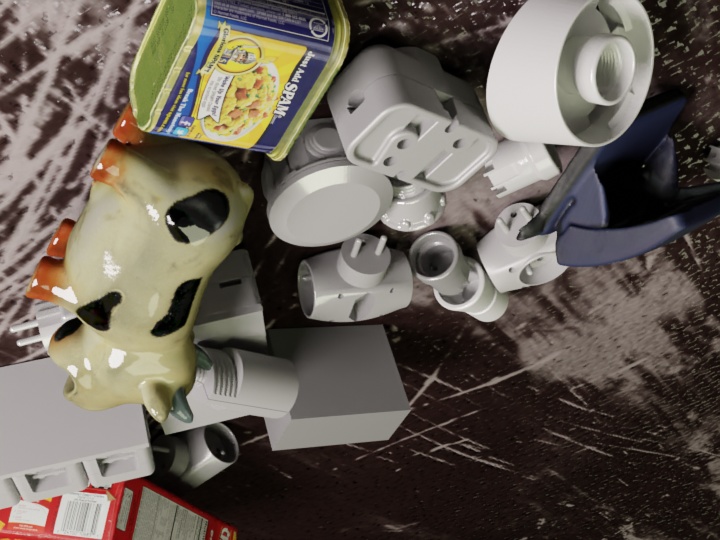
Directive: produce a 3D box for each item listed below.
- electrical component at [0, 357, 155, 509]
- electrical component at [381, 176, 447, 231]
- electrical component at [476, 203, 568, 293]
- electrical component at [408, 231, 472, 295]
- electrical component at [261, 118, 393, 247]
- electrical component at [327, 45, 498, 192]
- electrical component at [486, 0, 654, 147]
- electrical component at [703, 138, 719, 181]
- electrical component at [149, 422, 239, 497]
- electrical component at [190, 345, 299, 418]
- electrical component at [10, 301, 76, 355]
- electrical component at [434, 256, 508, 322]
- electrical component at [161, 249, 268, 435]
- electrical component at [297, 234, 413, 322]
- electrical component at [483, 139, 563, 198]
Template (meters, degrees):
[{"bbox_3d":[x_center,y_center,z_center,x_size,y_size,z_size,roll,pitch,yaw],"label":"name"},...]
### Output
[{"bbox_3d":[-0.238,0.121,0.809,0.150,0.089,0.061,-11,148,-11],"label":"electrical component"},{"bbox_3d":[0.031,-0.060,0.712,0.048,0.048,0.062,-18,142,-1],"label":"electrical component"},{"bbox_3d":[0.126,-0.025,0.813,0.077,0.044,0.079,-27,147,14],"label":"electrical component"},{"bbox_3d":[0.063,-0.004,0.819,0.040,0.040,0.046,-26,153,13],"label":"electrical component"},{"bbox_3d":[-0.023,-0.055,0.683,0.080,0.051,0.080,-13,148,-8],"label":"electrical component"},{"bbox_3d":[0.030,-0.093,0.645,0.095,0.059,0.054,14,136,-41],"label":"electrical component"},{"bbox_3d":[0.125,-0.120,0.633,0.099,0.064,0.099,-15,114,-37],"label":"electrical component"},{"bbox_3d":[0.289,-0.078,0.819,0.046,0.040,0.040,17,134,-35],"label":"electrical component"},{"bbox_3d":[-0.163,0.169,0.966,0.077,0.043,0.079,-36,144,26],"label":"electrical component"},{"bbox_3d":[-0.087,0.076,0.739,0.081,0.043,0.043,17,134,-43],"label":"electrical component"},{"bbox_3d":[-0.199,0.036,0.736,0.076,0.047,0.083,-15,148,-10],"label":"electrical component"},{"bbox_3d":[0.093,0.019,0.868,0.044,0.044,0.065,-31,151,19],"label":"electrical component"},{"bbox_3d":[-0.116,0.052,0.792,0.089,0.061,0.150,-13,148,-9],"label":"electrical component"},{"bbox_3d":[0.000,0.000,0.788,0.077,0.043,0.079,-6,146,-19],"label":"electrical component"},{"bbox_3d":[0.109,-0.074,0.733,0.046,0.040,0.040,-26,148,21],"label":"electrical component"}]
